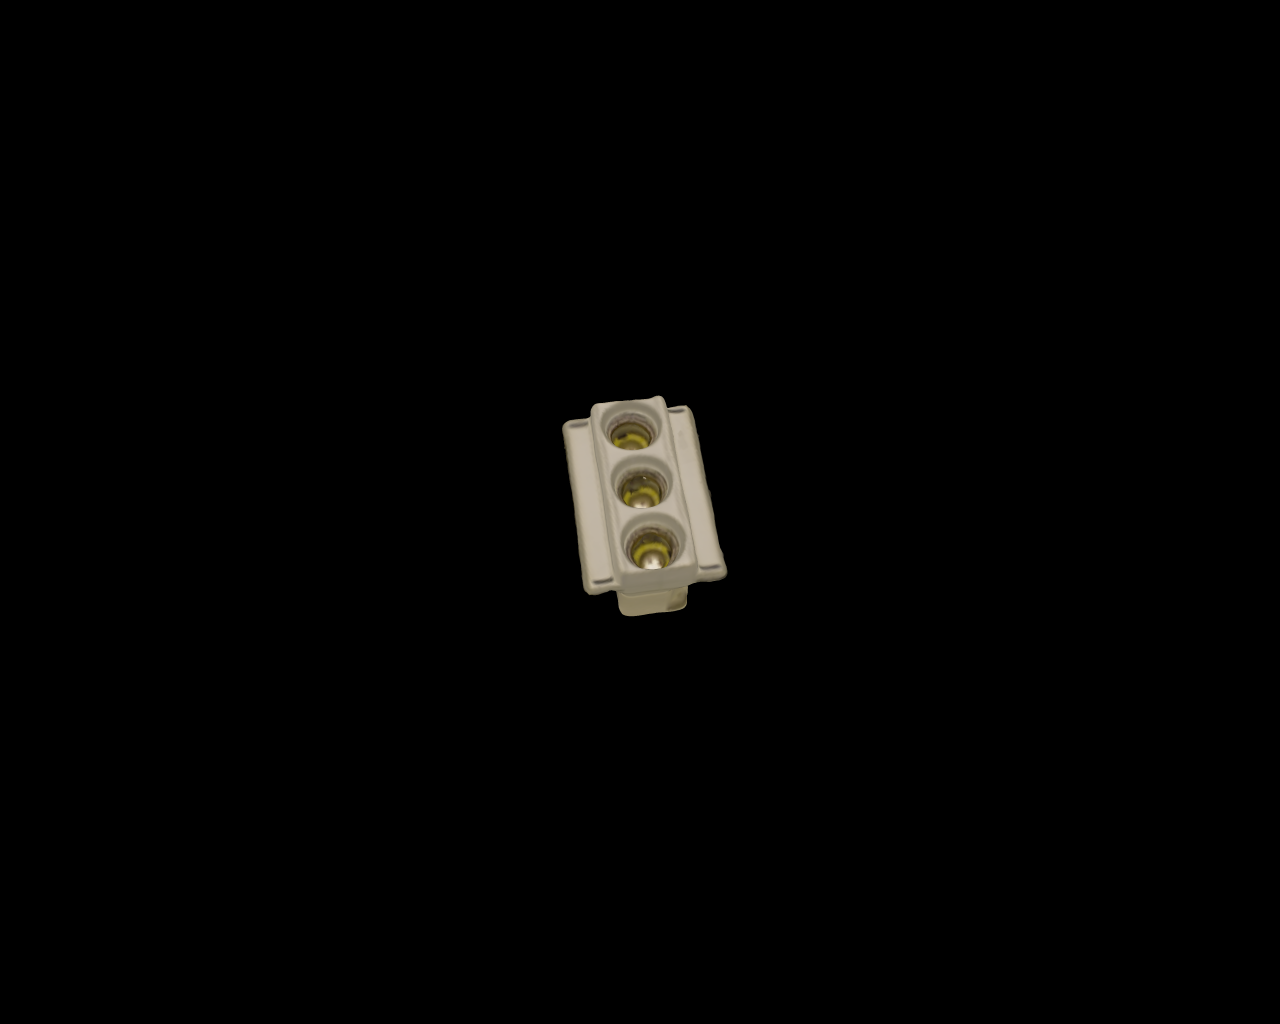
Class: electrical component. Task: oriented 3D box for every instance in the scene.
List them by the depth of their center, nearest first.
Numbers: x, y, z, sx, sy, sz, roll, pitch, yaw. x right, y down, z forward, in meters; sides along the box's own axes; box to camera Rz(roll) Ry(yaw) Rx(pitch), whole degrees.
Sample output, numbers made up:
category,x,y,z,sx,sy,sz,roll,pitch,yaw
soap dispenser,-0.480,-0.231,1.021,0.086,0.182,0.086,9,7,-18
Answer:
category,x,y,z,sx,sy,sz,roll,pitch,yaw
electrical component,0.001,-0.003,0.650,0.079,0.121,0.063,-7,-32,-5
